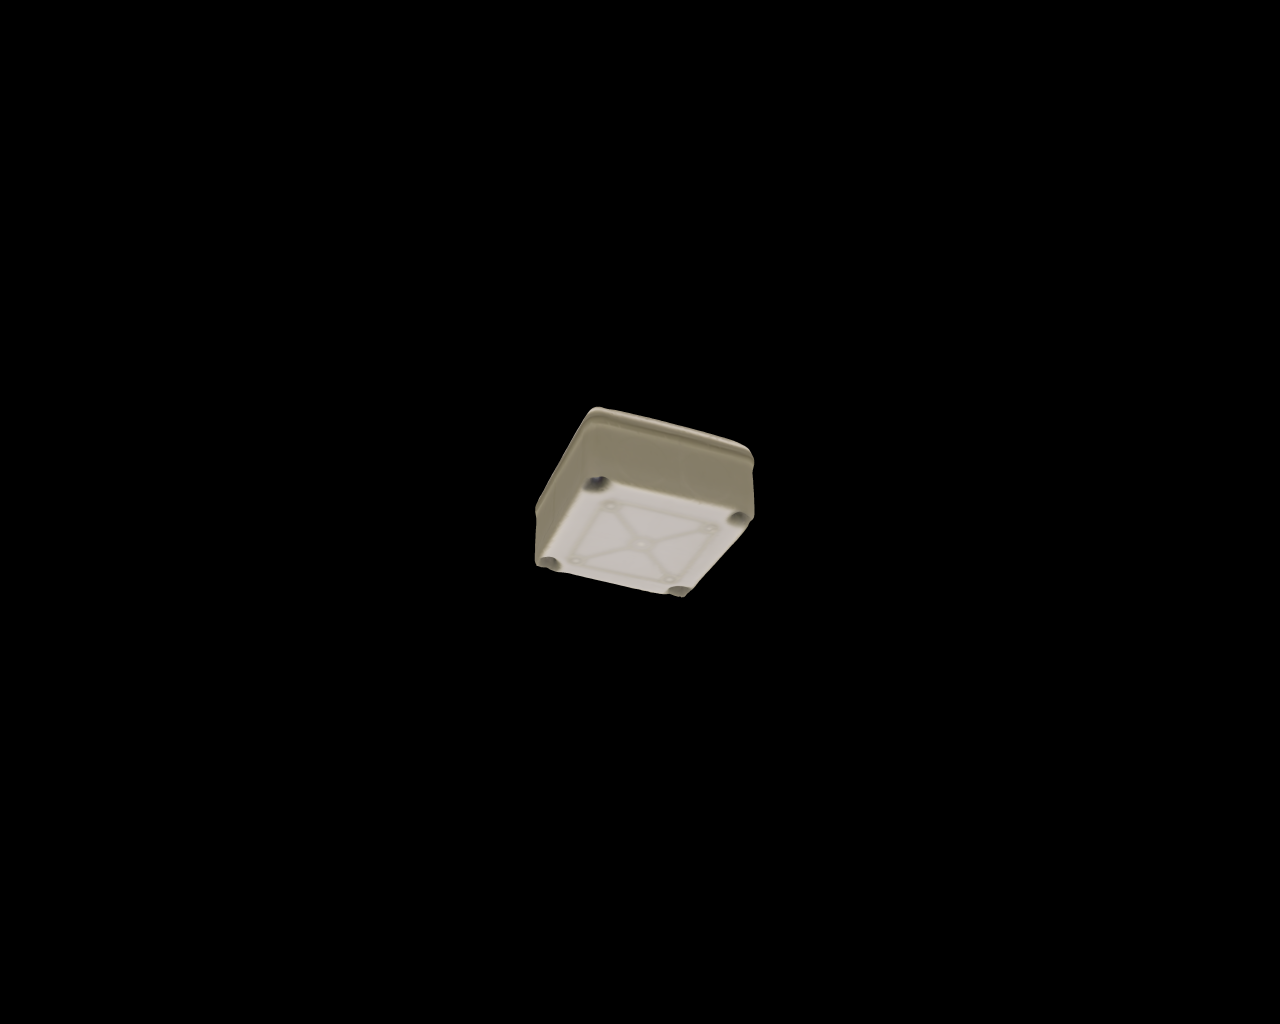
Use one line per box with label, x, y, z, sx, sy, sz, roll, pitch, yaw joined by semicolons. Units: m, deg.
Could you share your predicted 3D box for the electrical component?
electrical component;0.001;-0.003;0.650;0.109;0.056;0.108;13;-38;-18
